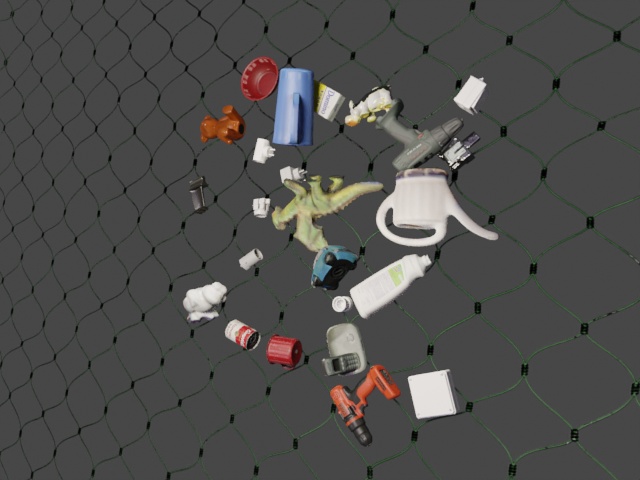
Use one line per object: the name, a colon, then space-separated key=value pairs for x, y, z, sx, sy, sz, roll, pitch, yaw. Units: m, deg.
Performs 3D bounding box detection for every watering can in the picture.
watering can: x=0.319 y=-0.093 z=1.424 sx=0.347 sy=0.103 sz=0.226 roll=0 pitch=81 yaw=30

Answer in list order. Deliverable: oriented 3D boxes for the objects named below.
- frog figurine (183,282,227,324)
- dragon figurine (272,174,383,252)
frog figurine: x=-0.388 y=0.193 z=1.757 sx=0.156 sy=0.137 sz=0.125 roll=-65 pitch=29 yaw=27
dragon figurine: x=0.005 y=-0.082 z=1.625 sx=0.411 sy=0.123 sz=0.240 roll=9 pitch=104 yaw=32
